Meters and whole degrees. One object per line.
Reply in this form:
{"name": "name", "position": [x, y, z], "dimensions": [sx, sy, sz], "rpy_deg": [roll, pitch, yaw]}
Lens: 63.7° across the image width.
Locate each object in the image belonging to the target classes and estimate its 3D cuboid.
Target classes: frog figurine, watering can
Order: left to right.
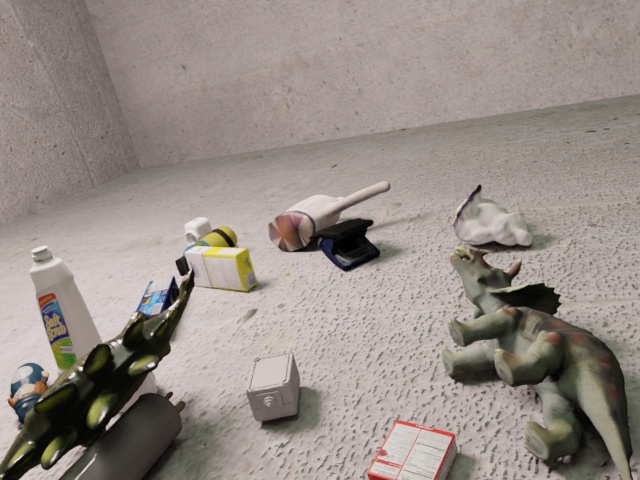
{"name": "watering can", "position": [0.004, -0.068, 1.346], "dimensions": [0.344, 0.103, 0.228], "rpy_deg": [-20, 10, 40]}
{"name": "frog figurine", "position": [0.371, -0.027, 1.097], "dimensions": [0.161, 0.120, 0.139], "rpy_deg": [37, 31, 19]}
